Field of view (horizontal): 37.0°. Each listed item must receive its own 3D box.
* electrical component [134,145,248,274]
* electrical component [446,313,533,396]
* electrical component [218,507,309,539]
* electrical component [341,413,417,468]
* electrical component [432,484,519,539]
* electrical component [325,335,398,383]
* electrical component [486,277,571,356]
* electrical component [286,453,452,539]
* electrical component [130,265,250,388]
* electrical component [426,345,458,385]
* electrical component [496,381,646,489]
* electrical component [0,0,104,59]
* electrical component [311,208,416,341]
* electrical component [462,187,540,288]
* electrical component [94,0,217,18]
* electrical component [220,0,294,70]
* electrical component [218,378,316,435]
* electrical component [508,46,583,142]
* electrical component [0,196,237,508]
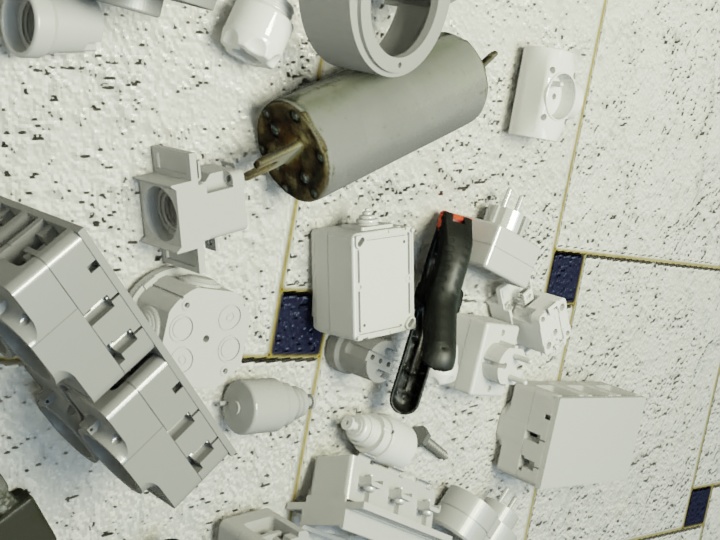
[{"bbox_3d":[-0.110,-0.043,0.716,0.064,0.042,0.081,-21,116,-42],"label":"electrical component"},{"bbox_3d":[0.119,0.079,0.943,0.047,0.077,0.065,9,96,-44],"label":"electrical component"},{"bbox_3d":[-0.079,0.233,0.817,0.050,0.056,0.089,-5,105,-42],"label":"electrical component"},{"bbox_3d":[0.014,0.137,0.887,0.078,0.040,0.040,33,79,-43],"label":"electrical component"},{"bbox_3d":[0.125,0.239,1.013,0.073,0.052,0.138,-54,132,-18],"label":"electrical component"},{"bbox_3d":[0.002,0.066,0.851,0.040,0.046,0.040,-14,112,-40],"label":"electrical component"},{"bbox_3d":[0.155,0.044,0.976,0.042,0.064,0.081,-36,124,-32],"label":"electrical component"},{"bbox_3d":[0.011,0.195,0.883,0.121,0.079,0.063,33,57,-44],"label":"electrical component"},{"bbox_3d":[-0.118,0.040,0.726,0.080,0.051,0.080,-14,112,-40],"label":"electrical component"},{"bbox_3d":[0.067,0.065,0.920,0.035,0.035,0.061,-11,107,-41],"label":"electrical component"},{"bbox_3d":[0.207,0.159,1.060,0.150,0.062,0.089,6,98,-44],"label":"electrical component"},{"bbox_3d":[-0.178,-0.143,0.624,0.046,0.040,0.040,-11,109,-47],"label":"electrical component"},{"bbox_3d":[0.000,0.000,0.824,0.062,0.061,0.096,-9,103,-40],"label":"electrical component"},{"bbox_3d":[0.123,-0.033,0.934,0.066,0.047,0.076,25,85,-44],"label":"electrical component"},{"bbox_3d":[-0.128,-0.179,0.616,0.108,0.108,0.060,6,104,-44],"label":"electrical component"},{"bbox_3d":[-0.064,-0.170,0.721,0.043,0.043,0.062,30,80,-44],"label":"electrical component"},{"bbox_3d":[-0.066,0.100,0.801,0.078,0.040,0.040,2,101,-44],"label":"electrical component"},{"bbox_3d":[0.170,-0.152,0.946,0.079,0.044,0.077,2,101,-44],"label":"electrical component"},{"bbox_3d":[-0.166,0.054,0.646,0.060,0.105,0.186,-45,128,-24],"label":"electrical component"}]
